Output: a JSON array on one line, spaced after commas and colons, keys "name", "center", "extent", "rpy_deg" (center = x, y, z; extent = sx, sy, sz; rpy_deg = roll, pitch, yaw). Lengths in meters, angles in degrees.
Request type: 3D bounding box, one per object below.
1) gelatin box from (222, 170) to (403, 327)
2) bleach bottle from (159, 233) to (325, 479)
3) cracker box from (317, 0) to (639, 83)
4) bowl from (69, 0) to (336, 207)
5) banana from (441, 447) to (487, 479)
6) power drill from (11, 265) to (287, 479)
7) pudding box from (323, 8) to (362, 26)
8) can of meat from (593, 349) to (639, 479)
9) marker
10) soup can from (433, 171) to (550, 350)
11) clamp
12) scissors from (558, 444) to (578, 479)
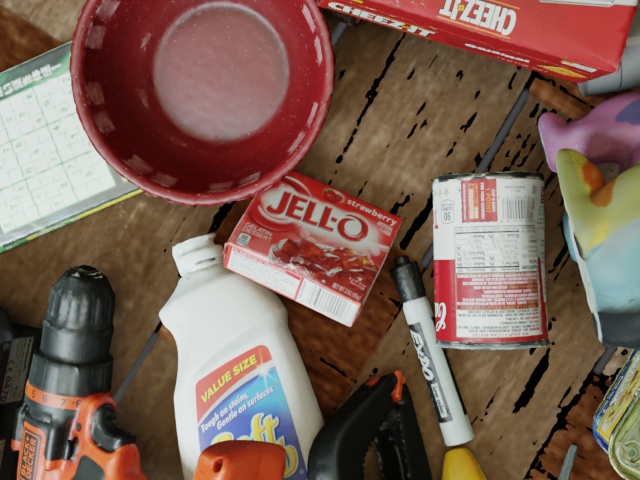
[{"name": "gelatin box", "center": [-0.004, 0.001, 0.647], "extent": [0.089, 0.030, 0.073], "rpy_deg": [25, 53, 4]}, {"name": "bleach bottle", "center": [-0.048, 0.122, 0.655], "extent": [0.102, 0.068, 0.251], "rpy_deg": [-18, 86, 4]}, {"name": "cracker box", "center": [0.104, -0.210, 0.575], "extent": [0.164, 0.072, 0.214], "rpy_deg": [16, 91, -3]}, {"name": "bowl", "center": [-0.067, -0.103, 0.654], "extent": [0.162, 0.055, 0.162], "rpy_deg": [1, 97, 9]}, {"name": "banana", "center": [0.073, 0.229, 0.654], "extent": [0.069, 0.037, 0.198], "rpy_deg": [23, 92, 6]}, {"name": "power drill", "center": [-0.106, 0.122, 0.621], "extent": [0.188, 0.057, 0.184], "rpy_deg": [18, 104, 39]}, {"name": "pudding box", "center": [-0.006, -0.196, 0.657], "extent": [0.113, 0.039, 0.090], "rpy_deg": [29, 102, 6]}, {"name": "can of meat", "center": [0.204, 0.092, 0.618], "extent": [0.057, 0.084, 0.102], "rpy_deg": [31, 92, 4]}, {"name": "marker", "center": [0.069, 0.068, 0.664], "extent": [0.020, 0.020, 0.121], "rpy_deg": [-18, 88, 5]}, {"name": "soup can", "center": [0.102, 0.012, 0.637], "extent": [0.068, 0.068, 0.102], "rpy_deg": [-1, 89, 5]}, {"name": "clamp", "center": [0.019, 0.168, 0.602], "extent": [0.036, 0.164, 0.210], "rpy_deg": [-24, 50, 40]}, {"name": "scissors", "center": [0.119, 0.229, 0.653], "extent": [0.016, 0.096, 0.201], "rpy_deg": [21, 61, 5]}]
